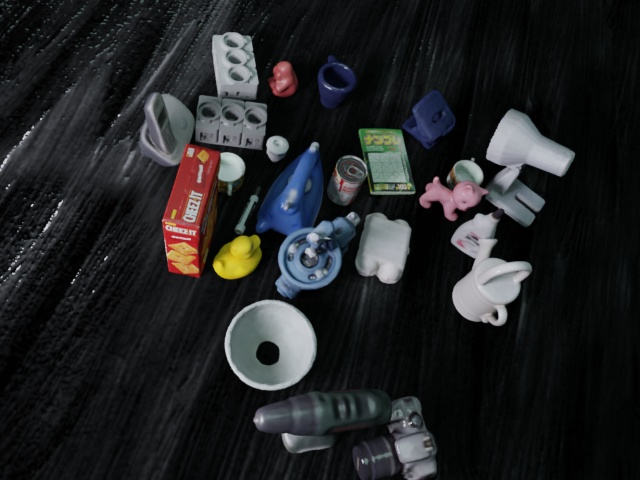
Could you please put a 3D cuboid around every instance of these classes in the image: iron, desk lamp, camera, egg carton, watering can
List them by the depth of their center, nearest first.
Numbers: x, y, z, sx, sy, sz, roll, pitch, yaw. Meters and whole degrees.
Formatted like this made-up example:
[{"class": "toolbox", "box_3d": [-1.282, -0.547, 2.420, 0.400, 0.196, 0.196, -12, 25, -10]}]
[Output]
[{"class": "camera", "box_3d": [0.128, 0.360, 1.012, 0.137, 0.100, 0.143, -9, 66, -17]}, {"class": "watering can", "box_3d": [0.346, 0.080, 1.151, 0.101, 0.194, 0.172, -21, 70, -22]}, {"class": "iron", "box_3d": [-0.041, -0.122, 1.192, 0.118, 0.141, 0.258, 21, 61, -2]}, {"class": "egg carton", "box_3d": [0.134, 0.017, 1.204, 0.107, 0.069, 0.150, 17, 61, -4]}, {"class": "desk lamp", "box_3d": [0.456, -0.167, 1.289, 0.203, 0.213, 0.118, 38, 62, 8]}]

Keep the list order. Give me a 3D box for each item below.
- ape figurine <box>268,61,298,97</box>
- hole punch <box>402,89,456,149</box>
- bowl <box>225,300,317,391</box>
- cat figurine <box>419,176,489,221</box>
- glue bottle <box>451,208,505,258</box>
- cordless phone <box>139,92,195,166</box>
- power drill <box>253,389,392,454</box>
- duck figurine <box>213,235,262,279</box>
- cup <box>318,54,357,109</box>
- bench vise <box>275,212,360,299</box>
[{"class": "ape figurine", "box_3d": [-0.086, -0.383, 1.342, 0.076, 0.092, 0.078, 20, 61, -2]}, {"class": "hole punch", "box_3d": [0.272, -0.292, 1.380, 0.101, 0.091, 0.109, 42, 63, 10]}, {"class": "bowl", "box_3d": [-0.093, 0.201, 1.056, 0.167, 0.074, 0.167, 5, 63, -10]}, {"class": "cat figurine", "box_3d": [0.302, -0.104, 1.277, 0.128, 0.117, 0.067, 25, 61, 0]}, {"class": "glue bottle", "box_3d": [0.344, -0.023, 1.214, 0.078, 0.173, 0.037, 31, 61, 4]}, {"class": "cordless phone", "box_3d": [-0.314, -0.254, 1.170, 0.094, 0.185, 0.147, 13, 62, -6]}, {"class": "power drill", "box_3d": [-0.004, 0.300, 0.950, 0.230, 0.208, 0.075, -5, 65, -15]}, {"class": "duck figurine", "box_3d": [-0.159, 0.026, 1.122, 0.105, 0.086, 0.077, -30, 74, -24]}, {"class": "cup", "box_3d": [0.030, -0.369, 1.360, 0.092, 0.095, 0.117, -7, 65, -16]}, {"class": "bench vise", "box_3d": [-0.001, -0.002, 1.096, 0.121, 0.219, 0.207, 26, 61, 1]}]
